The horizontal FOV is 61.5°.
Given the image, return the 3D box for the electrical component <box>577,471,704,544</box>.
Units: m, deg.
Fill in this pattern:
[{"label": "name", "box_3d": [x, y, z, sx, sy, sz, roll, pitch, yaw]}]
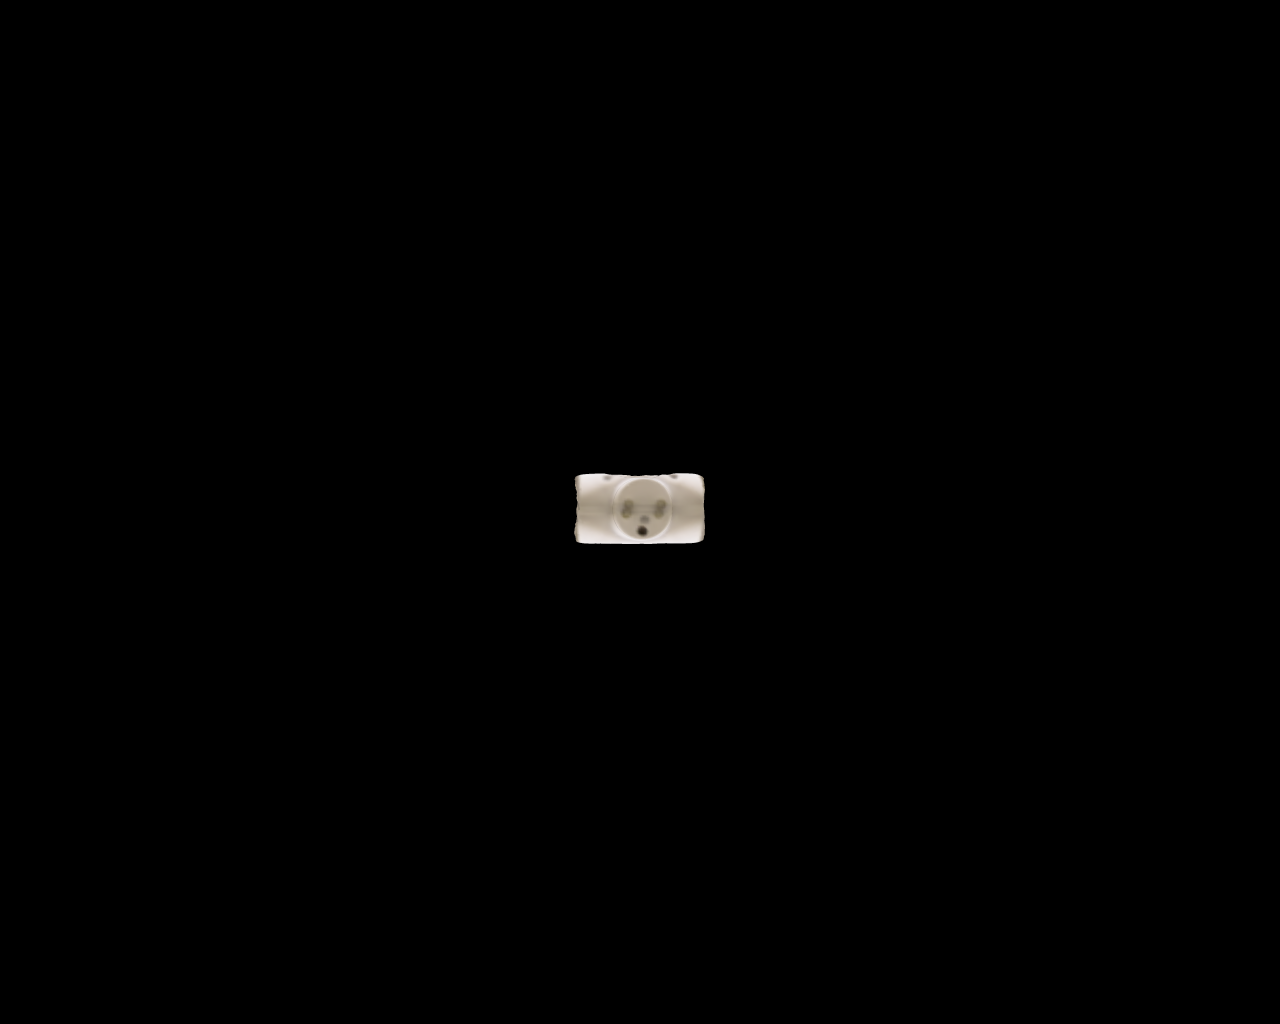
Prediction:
[{"label": "electrical component", "box_3d": [0.001, -0.003, 0.650, 0.077, 0.044, 0.079, 0, 0, -4]}]
